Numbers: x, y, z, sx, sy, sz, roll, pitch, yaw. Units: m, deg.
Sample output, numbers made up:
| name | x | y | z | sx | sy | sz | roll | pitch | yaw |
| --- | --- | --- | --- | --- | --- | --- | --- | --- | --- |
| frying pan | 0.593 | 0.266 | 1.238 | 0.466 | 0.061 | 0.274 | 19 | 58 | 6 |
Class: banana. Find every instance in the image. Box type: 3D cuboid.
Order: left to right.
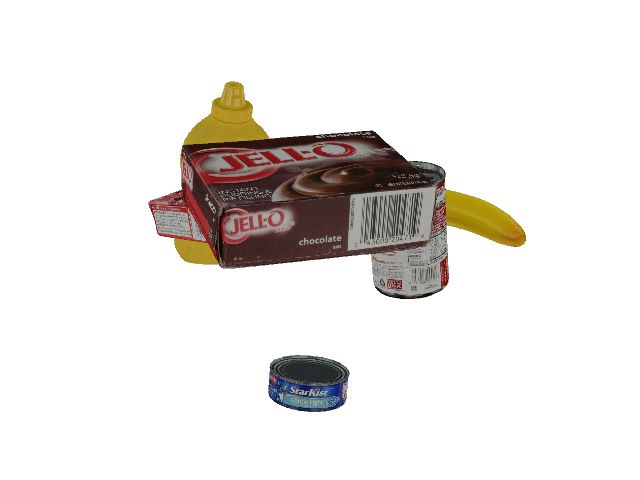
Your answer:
| name | x | y | z | sx | sy | sz | roll | pitch | yaw |
| --- | --- | --- | --- | --- | --- | --- | --- | --- | --- |
| banana | 0.133 | -0.027 | 1.146 | 0.198 | 0.037 | 0.069 | 10 | 39 | 26 |

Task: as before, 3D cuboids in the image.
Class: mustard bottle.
| name | x | y | z | sx | sy | sz | roll | pitch | yaw |
| --- | --- | --- | --- | --- | --- | --- | --- | --- | --- |
| mustard bottle | -0.096 | -0.070 | 1.095 | 0.096 | 0.192 | 0.058 | -5 | 30 | -22 |

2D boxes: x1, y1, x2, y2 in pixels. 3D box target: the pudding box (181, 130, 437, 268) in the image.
| name | x | y | z | sx | sy | sz | roll | pitch | yaw |
| --- | --- | --- | --- | --- | --- | --- | --- | --- | --- |
| pudding box | -0.009 | -0.024 | 0.551 | 0.113 | 0.039 | 0.090 | -4 | 25 | -18 |

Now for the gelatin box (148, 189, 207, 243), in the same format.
| name | x | y | z | sx | sy | sz | roll | pitch | yaw |
| --- | --- | --- | --- | --- | --- | --- | --- | --- | --- |
| gelatin box | -0.069 | -0.025 | 0.766 | 0.073 | 0.030 | 0.089 | -24 | 20 | -36 |

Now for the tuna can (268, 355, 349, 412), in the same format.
| name | x | y | z | sx | sy | sz | roll | pitch | yaw |
| --- | --- | --- | --- | --- | --- | --- | --- | --- | --- |
| tuna can | -0.013 | 0.153 | 1.143 | 0.086 | 0.034 | 0.086 | 5 | 13 | -1 |

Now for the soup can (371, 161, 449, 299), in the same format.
| name | x | y | z | sx | sy | sz | roll | pitch | yaw |
| --- | --- | --- | --- | --- | --- | --- | --- | --- | --- |
| soup can | 0.076 | -0.009 | 0.916 | 0.068 | 0.102 | 0.068 | -5 | 23 | 2 |
